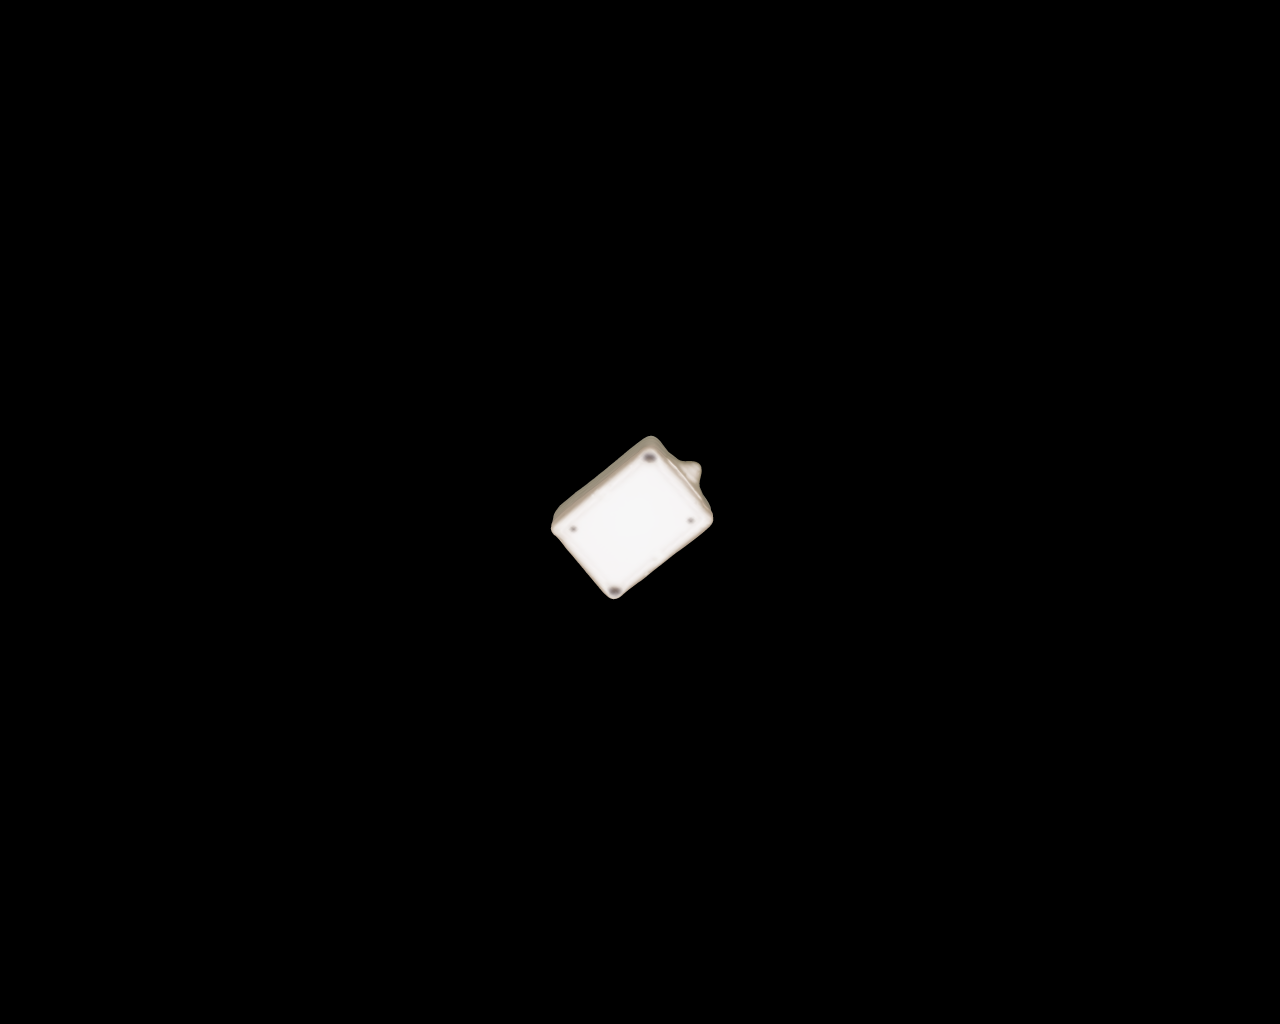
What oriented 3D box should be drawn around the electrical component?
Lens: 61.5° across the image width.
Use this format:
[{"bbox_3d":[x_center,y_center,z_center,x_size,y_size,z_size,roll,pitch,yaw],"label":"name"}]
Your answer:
[{"bbox_3d":[0.001,-0.003,0.650,0.096,0.061,0.061,-38,9,7],"label":"electrical component"}]
